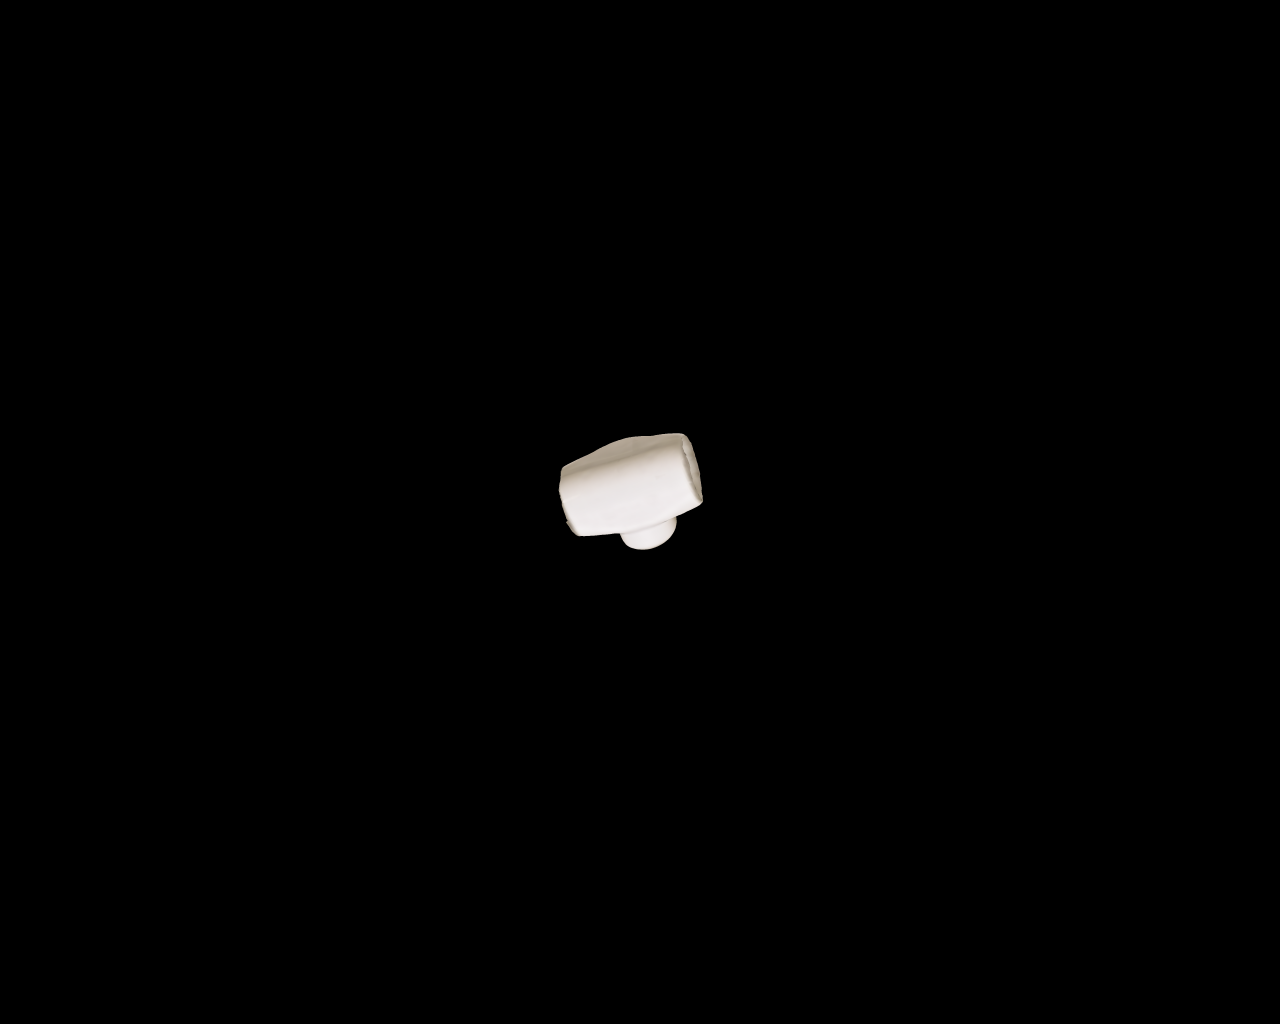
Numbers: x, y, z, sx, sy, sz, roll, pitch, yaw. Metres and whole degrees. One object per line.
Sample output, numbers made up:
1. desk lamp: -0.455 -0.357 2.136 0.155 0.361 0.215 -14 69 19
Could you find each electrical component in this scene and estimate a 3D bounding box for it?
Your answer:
1. electrical component: 0.001 -0.003 0.650 0.077 0.079 0.044 -15 36 11
